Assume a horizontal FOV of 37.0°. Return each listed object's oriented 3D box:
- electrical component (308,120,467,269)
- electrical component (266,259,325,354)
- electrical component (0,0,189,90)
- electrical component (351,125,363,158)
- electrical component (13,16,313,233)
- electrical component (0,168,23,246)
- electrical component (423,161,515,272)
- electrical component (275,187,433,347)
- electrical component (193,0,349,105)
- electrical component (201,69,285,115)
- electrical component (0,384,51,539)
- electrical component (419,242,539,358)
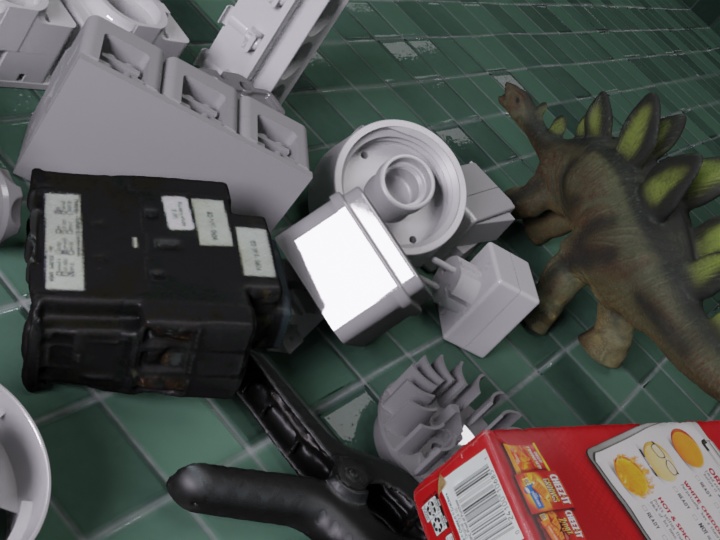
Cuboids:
[{"bbox_3d":[0.023,-0.054,0.758,0.108,0.060,0.108,5,76,-18],"label":"electrical component"},{"bbox_3d":[-0.059,0.019,0.636,0.055,0.048,0.066,12,40,-52],"label":"electrical component"},{"bbox_3d":[-0.214,-0.176,0.703,0.186,0.060,0.105,-6,54,-53],"label":"electrical component"},{"bbox_3d":[0.010,-0.074,0.827,0.057,0.058,0.078,35,37,-12],"label":"electrical component"},{"bbox_3d":[-0.116,-0.074,0.649,0.150,0.089,0.061,26,33,-24],"label":"electrical component"},{"bbox_3d":[-0.205,-0.032,0.537,0.062,0.043,0.043,-1,49,-48],"label":"electrical component"},{"bbox_3d":[0.072,-0.039,0.848,0.061,0.061,0.096,48,30,13],"label":"electrical component"},{"bbox_3d":[0.000,0.000,0.661,0.078,0.057,0.113,57,3,8],"label":"electrical component"},{"bbox_3d":[-0.069,-0.175,0.807,0.063,0.121,0.079,41,29,6],"label":"electrical component"},{"bbox_3d":[-0.097,-0.097,0.734,0.078,0.057,0.058,-3,51,-51],"label":"electrical component"},{"bbox_3d":[-0.174,0.084,0.418,0.099,0.064,0.099,31,41,-32],"label":"electrical component"},{"bbox_3d":[0.077,0.014,0.777,0.077,0.065,0.047,27,32,-24],"label":"electrical component"}]
